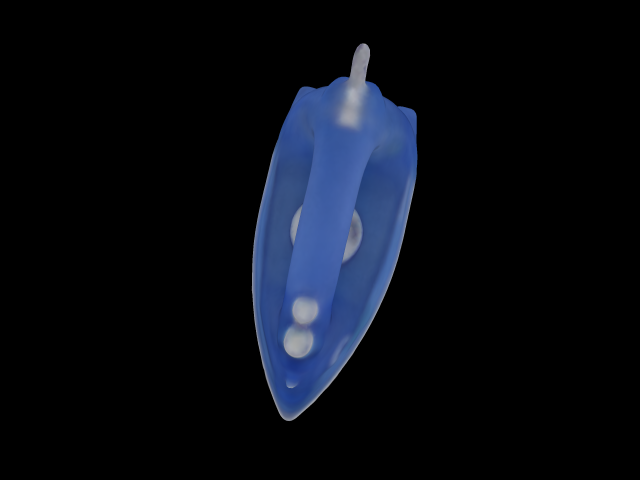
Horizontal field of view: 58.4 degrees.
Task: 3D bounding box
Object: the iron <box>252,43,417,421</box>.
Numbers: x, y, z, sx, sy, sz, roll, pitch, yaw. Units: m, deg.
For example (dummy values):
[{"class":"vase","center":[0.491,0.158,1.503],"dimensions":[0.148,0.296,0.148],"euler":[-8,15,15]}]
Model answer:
[{"class":"iron","center":[0.004,0.001,0.400],"dimensions":[0.118,0.141,0.258],"euler":[11,79,3]}]
